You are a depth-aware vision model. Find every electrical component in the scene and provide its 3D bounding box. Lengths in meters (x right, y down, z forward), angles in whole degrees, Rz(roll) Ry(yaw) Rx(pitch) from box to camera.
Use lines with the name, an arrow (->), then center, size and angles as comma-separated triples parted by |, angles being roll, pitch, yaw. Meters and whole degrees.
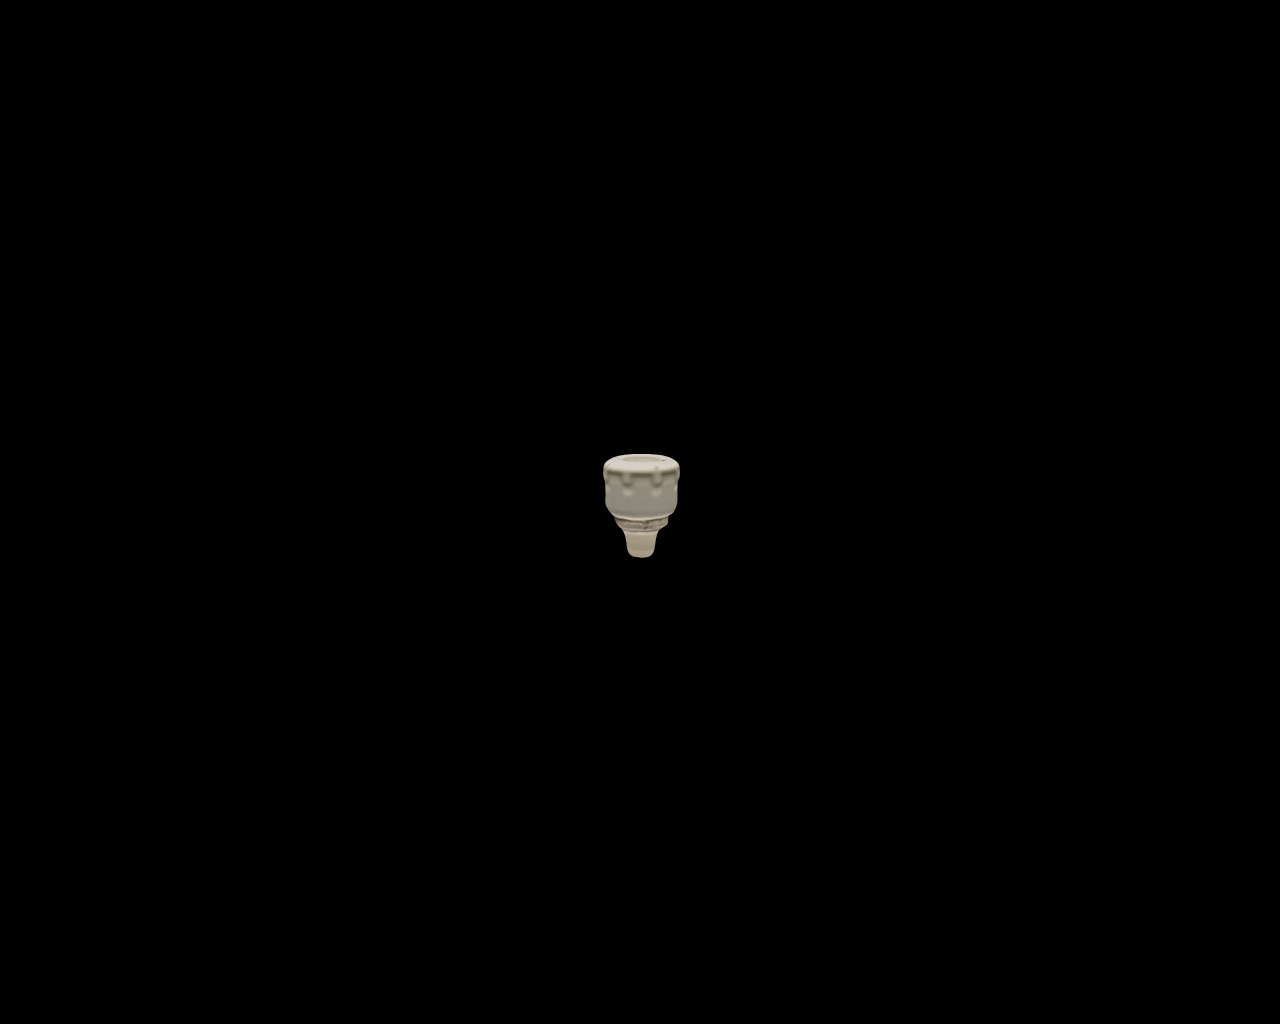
electrical component -> 0.001, -0.003, 0.650 | 0.048, 0.062, 0.048 | 0, 11, 0
